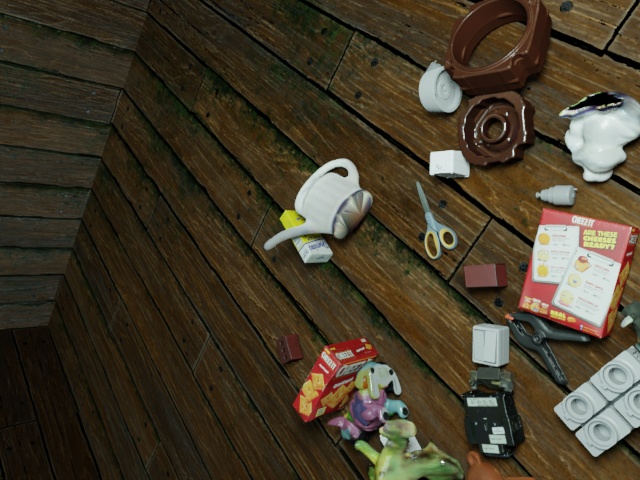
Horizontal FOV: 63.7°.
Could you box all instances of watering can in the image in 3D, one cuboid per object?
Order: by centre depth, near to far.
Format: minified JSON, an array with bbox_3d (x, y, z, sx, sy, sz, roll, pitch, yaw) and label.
[{"bbox_3d":[0.004,-0.073,1.443,0.227,0.102,0.349,33,84,39],"label":"watering can"}]

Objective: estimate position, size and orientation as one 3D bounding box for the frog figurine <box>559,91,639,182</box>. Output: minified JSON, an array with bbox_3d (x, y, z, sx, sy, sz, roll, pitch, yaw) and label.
[{"bbox_3d":[0.545,-0.197,0.986,0.136,0.125,0.157,-12,116,36],"label":"frog figurine"}]

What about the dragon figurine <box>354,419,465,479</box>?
[{"bbox_3d":[0.219,0.571,1.199,0.241,0.124,0.405,-21,108,23],"label":"dragon figurine"}]
